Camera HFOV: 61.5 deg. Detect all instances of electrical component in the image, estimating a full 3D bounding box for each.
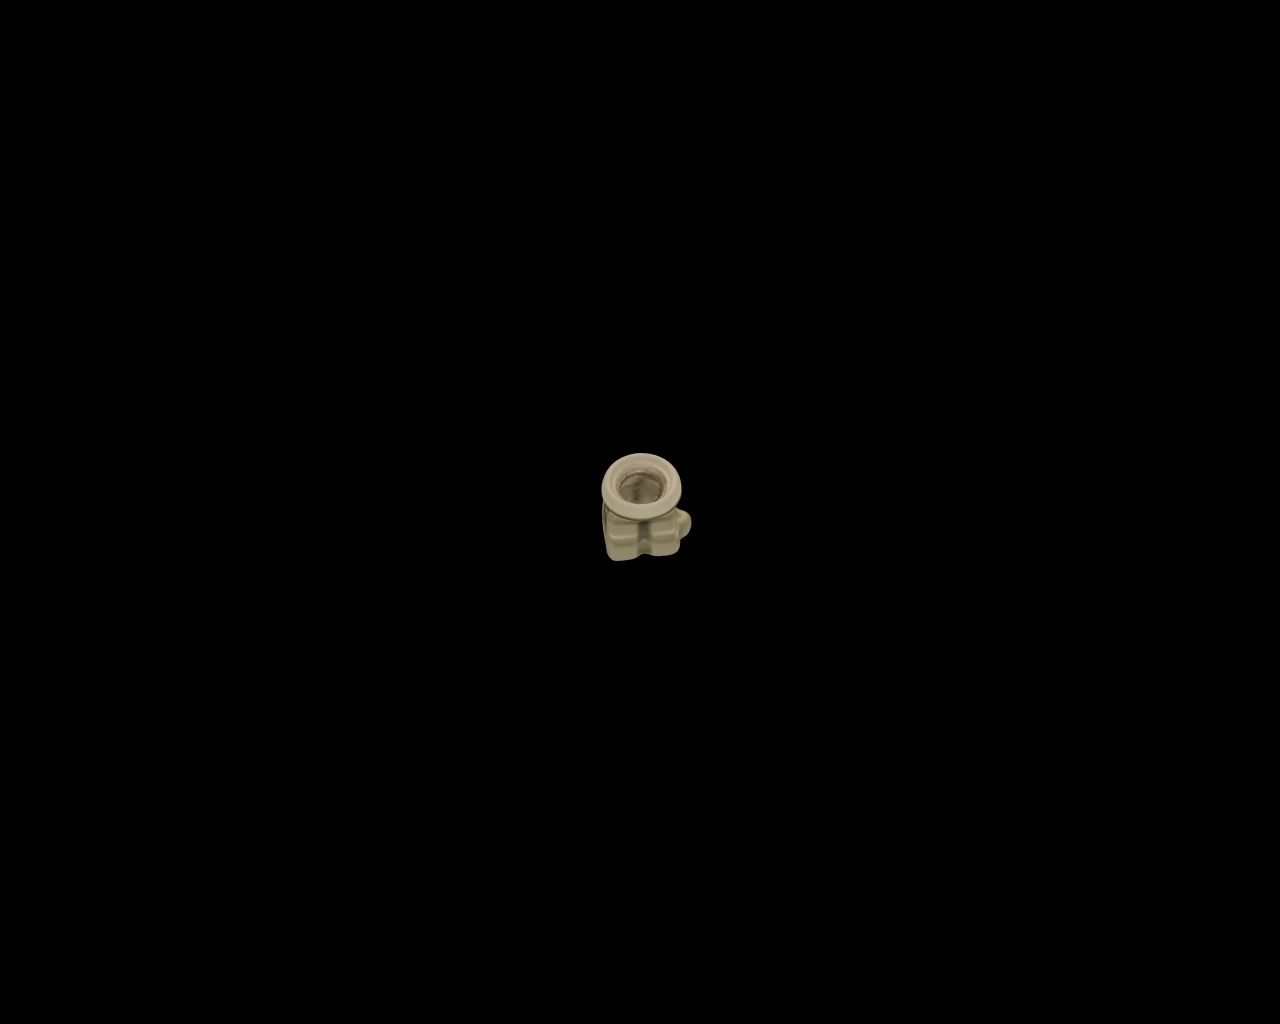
[{"bbox_3d":[0.001,-0.003,0.650,0.066,0.048,0.055,-7,-40,-6],"label":"electrical component"}]
